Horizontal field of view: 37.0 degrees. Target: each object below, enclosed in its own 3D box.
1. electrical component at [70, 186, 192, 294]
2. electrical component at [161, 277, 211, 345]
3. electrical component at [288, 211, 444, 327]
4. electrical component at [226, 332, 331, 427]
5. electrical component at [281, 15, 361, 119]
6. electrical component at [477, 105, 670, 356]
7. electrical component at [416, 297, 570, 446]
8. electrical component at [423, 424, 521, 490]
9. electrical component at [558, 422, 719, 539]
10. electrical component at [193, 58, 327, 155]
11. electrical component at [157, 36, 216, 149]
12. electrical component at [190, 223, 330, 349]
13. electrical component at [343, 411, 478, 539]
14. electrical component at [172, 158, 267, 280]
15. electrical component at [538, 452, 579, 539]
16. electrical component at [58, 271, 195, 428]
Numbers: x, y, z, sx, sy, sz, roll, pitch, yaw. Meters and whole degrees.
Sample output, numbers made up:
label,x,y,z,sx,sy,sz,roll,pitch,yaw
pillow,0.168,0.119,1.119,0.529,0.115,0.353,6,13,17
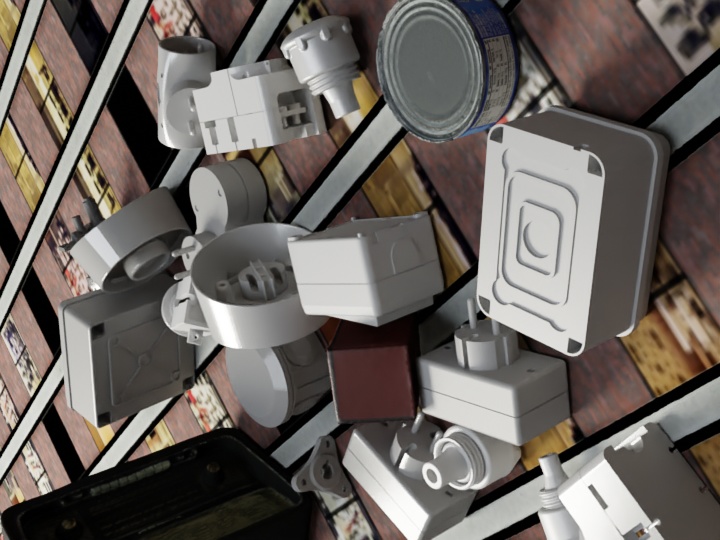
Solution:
label,x,y,z,sx,sy,sz,roll,pitch,yaw
electrical component,-0.194,-0.027,0.911,0.064,0.099,0.099,53,140,12
electrical component,-0.137,0.030,0.901,0.055,0.048,0.066,-18,61,58
electrical component,0.000,0.000,0.708,0.096,0.062,0.061,-1,105,51
electrical component,-0.064,0.077,0.830,0.080,0.051,0.080,25,124,43
electrical component,-0.019,-0.129,0.691,0.048,0.048,0.062,-14,102,53
electrical component,0.111,-0.022,0.563,0.078,0.057,0.113,27,125,43
electrical component,0.077,0.053,0.646,0.083,0.047,0.075,12,116,49
electrical component,0.067,0.118,0.676,0.043,0.062,0.043,25,124,44
electrical component,0.157,0.139,0.583,0.089,0.050,0.055,55,140,19
electrical component,-0.072,-0.116,0.756,0.089,0.050,0.055,1,106,51
electrical component,-0.130,-0.128,0.814,0.079,0.043,0.077,-114,26,-57
electrical component,-0.069,0.012,0.772,0.099,0.099,0.064,16,124,47
electrical component,0.038,0.127,0.729,0.083,0.047,0.075,45,136,30
electrical component,-0.113,-0.013,0.833,0.052,0.074,0.138,22,122,45
electrical component,0.122,0.139,0.640,0.035,0.035,0.061,-25,83,53
electrical component,-0.205,0.068,0.956,0.056,0.109,0.108,27,126,39
